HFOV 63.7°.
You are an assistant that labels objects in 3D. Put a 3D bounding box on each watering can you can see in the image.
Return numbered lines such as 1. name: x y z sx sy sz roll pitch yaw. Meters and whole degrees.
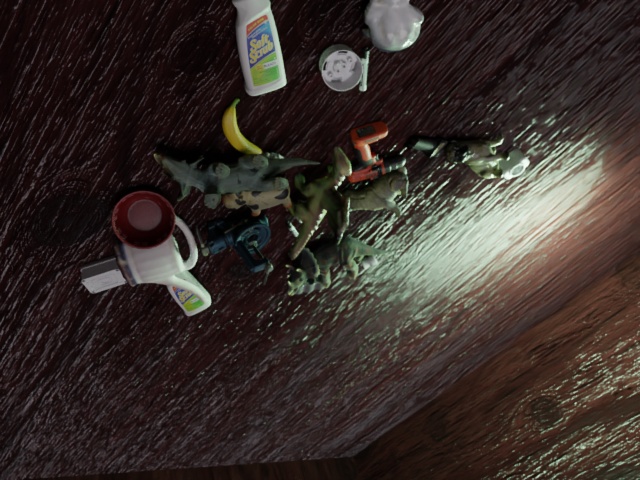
1. watering can: -0.463 0.077 1.507 0.225 0.106 0.340 -16 122 -11

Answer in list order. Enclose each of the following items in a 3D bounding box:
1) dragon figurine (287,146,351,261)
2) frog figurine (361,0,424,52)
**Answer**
1. dragon figurine: 0.004 -0.073 1.450 0.122 0.247 0.403 3 114 -24
2. frog figurine: 0.168 -0.510 1.157 0.137 0.125 0.156 7 148 -6
